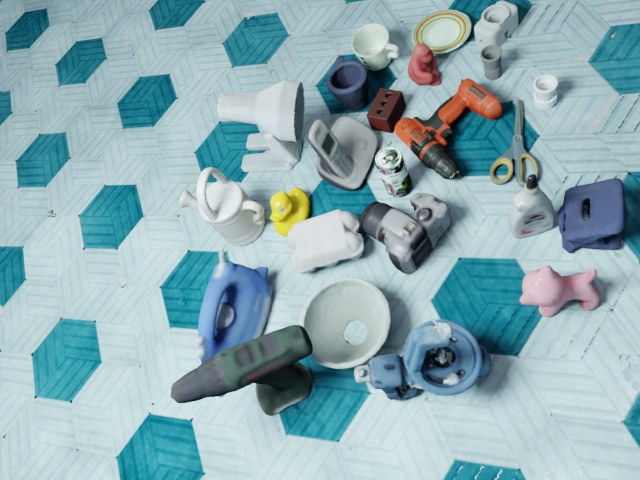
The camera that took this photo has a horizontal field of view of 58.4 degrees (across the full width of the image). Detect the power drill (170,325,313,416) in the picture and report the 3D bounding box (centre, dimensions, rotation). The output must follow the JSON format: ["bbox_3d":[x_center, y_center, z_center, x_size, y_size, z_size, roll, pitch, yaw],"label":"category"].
[{"bbox_3d":[-0.105,0.229,0.960,0.229,0.209,0.075,-30,57,4],"label":"power drill"}]

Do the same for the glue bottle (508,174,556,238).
[{"bbox_3d":[0.353,-0.061,0.958,0.078,0.173,0.037,-21,58,10],"label":"glue bottle"}]

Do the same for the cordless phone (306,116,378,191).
[{"bbox_3d":[0.039,-0.199,1.142,0.093,0.185,0.148,11,68,26],"label":"cordless phone"}]

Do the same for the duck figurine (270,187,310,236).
[{"bbox_3d":[-0.069,-0.070,1.174,0.077,0.086,0.105,16,71,27],"label":"duck figurine"}]

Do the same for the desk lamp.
[{"bbox_3d":[-0.108,-0.238,1.200,0.202,0.214,0.118,-1,64,20],"label":"desk lamp"}]

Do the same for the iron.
[{"bbox_3d":[-0.183,0.151,1.070,0.118,0.142,0.258,3,65,22],"label":"iron"}]

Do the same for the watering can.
[{"bbox_3d":[-0.202,-0.071,1.161,0.172,0.194,0.101,-16,59,13],"label":"watering can"}]

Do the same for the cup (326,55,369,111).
[{"bbox_3d":[0.066,-0.339,1.258,0.091,0.095,0.117,-23,58,9],"label":"cup"}]

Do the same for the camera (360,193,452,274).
[{"bbox_3d":[0.150,-0.034,1.064,0.136,0.101,0.143,35,80,31],"label":"camera"}]

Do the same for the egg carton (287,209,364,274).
[{"bbox_3d":[0.010,0.004,1.116,0.150,0.070,0.107,-19,59,11],"label":"egg carton"}]

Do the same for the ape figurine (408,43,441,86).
[{"bbox_3d":[0.221,-0.380,1.222,0.076,0.092,0.078,20,72,28],"label":"ape figurine"}]

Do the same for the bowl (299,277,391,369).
[{"bbox_3d":[0.052,0.155,1.019,0.167,0.075,0.167,-9,61,17],"label":"bowl"}]

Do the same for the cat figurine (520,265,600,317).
[{"bbox_3d":[0.378,0.073,0.912,0.127,0.118,0.067,-16,59,13],"label":"cat figurine"}]

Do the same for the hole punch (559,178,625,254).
[{"bbox_3d":[0.454,-0.041,0.959,0.100,0.091,0.109,2,65,22],"label":"hole punch"}]

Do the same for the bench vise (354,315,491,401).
[{"bbox_3d":[0.153,0.192,0.875,0.207,0.220,0.121,-30,57,4],"label":"bench vise"}]
